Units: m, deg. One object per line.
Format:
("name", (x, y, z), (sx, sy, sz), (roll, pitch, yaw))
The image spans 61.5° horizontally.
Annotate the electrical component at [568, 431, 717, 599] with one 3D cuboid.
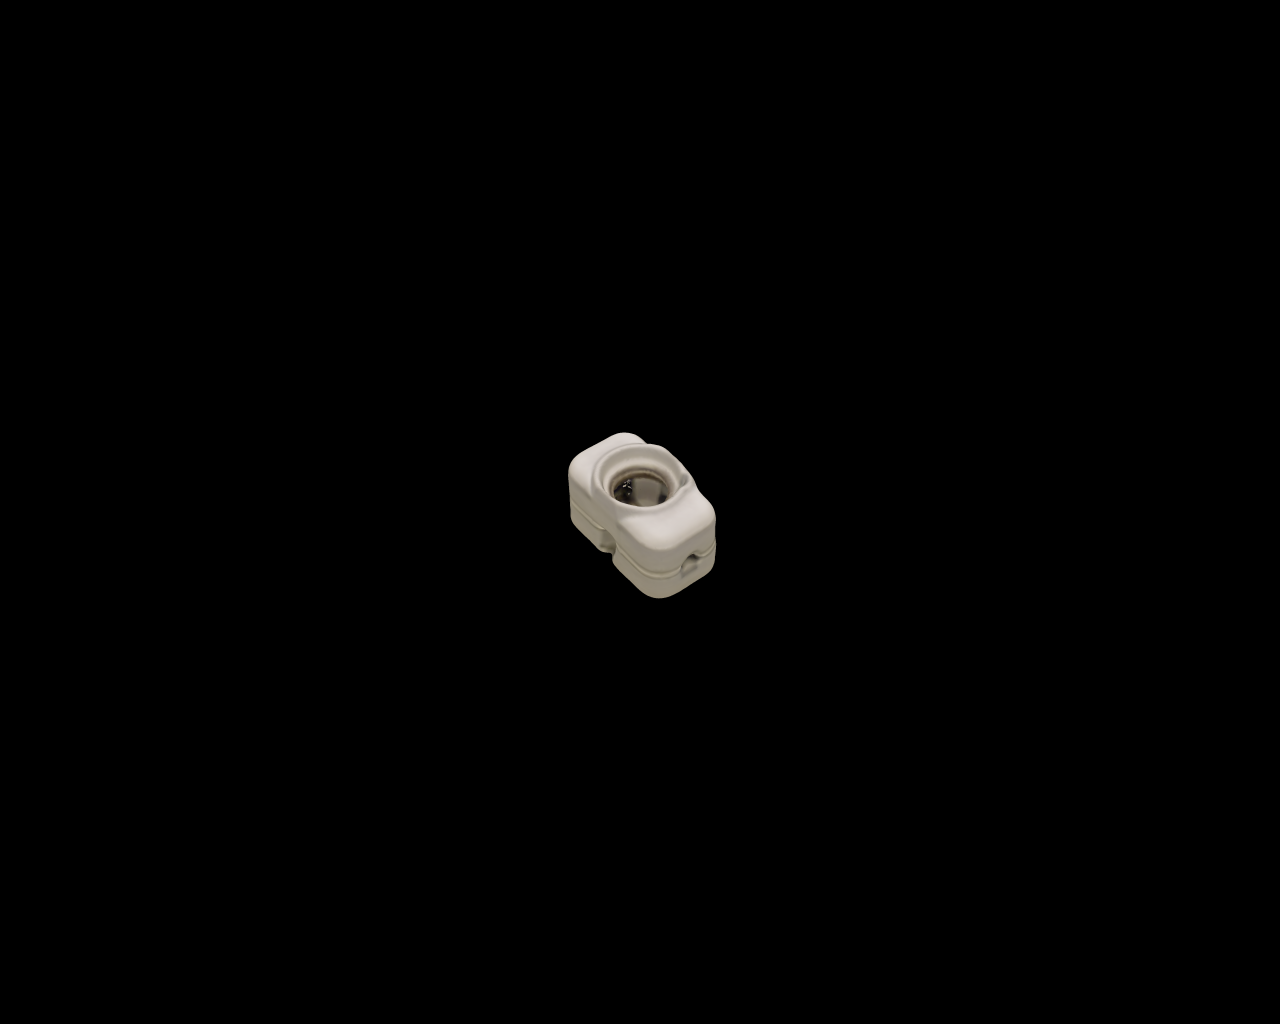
("electrical component", (0.001, -0.003, 0.650), (0.054, 0.059, 0.095), (-30, 54, -24))
